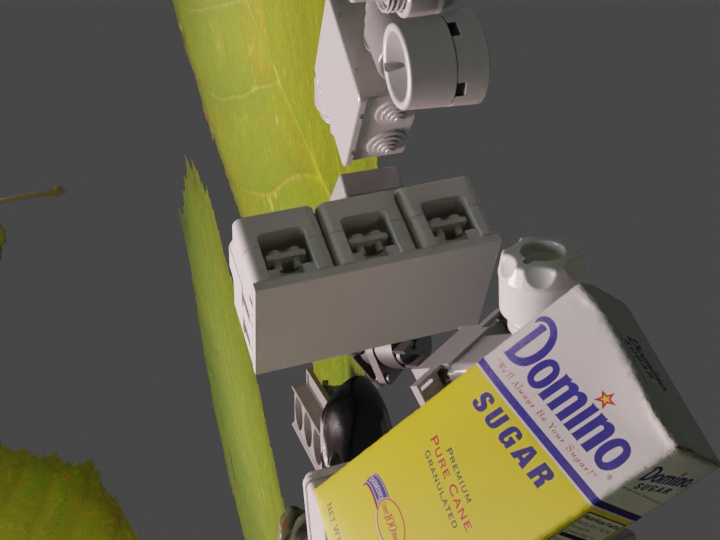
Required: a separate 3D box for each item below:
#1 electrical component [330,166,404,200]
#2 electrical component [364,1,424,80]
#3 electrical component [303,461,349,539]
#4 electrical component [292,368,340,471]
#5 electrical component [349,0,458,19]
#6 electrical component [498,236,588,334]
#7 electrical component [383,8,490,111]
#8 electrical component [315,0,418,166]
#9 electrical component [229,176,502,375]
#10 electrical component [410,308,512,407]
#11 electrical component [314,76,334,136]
[{"bbox_3d":[0.008,-0.028,0.832,0.083,0.047,0.075,119,139,-70],"label":"electrical component"},{"bbox_3d":[0.022,-0.156,0.690,0.040,0.040,0.078,98,157,-54],"label":"electrical component"},{"bbox_3d":[0.016,0.205,0.855,0.056,0.109,0.108,-127,29,-57],"label":"electrical component"},{"bbox_3d":[-0.024,0.155,1.069,0.121,0.063,0.078,-135,43,-67],"label":"electrical component"},{"bbox_3d":[0.023,-0.168,0.626,0.043,0.062,0.043,169,90,-77],"label":"electrical component"},{"bbox_3d":[0.091,0.018,0.534,0.043,0.043,0.062,-123,25,-59],"label":"electrical component"},{"bbox_3d":[0.043,-0.120,0.617,0.055,0.047,0.055,169,90,-77],"label":"electrical component"},{"bbox_3d":[0.006,-0.135,0.756,0.099,0.048,0.099,107,150,-63],"label":"electrical component"},{"bbox_3d":[0.000,0.000,0.664,0.089,0.150,0.061,97,157,-52],"label":"electrical component"},{"bbox_3d":[0.071,0.058,0.585,0.064,0.081,0.042,-11,111,51],"label":"electrical component"},{"bbox_3d":[-0.015,-0.134,0.856,0.062,0.043,0.043,93,161,-49],"label":"electrical component"}]
